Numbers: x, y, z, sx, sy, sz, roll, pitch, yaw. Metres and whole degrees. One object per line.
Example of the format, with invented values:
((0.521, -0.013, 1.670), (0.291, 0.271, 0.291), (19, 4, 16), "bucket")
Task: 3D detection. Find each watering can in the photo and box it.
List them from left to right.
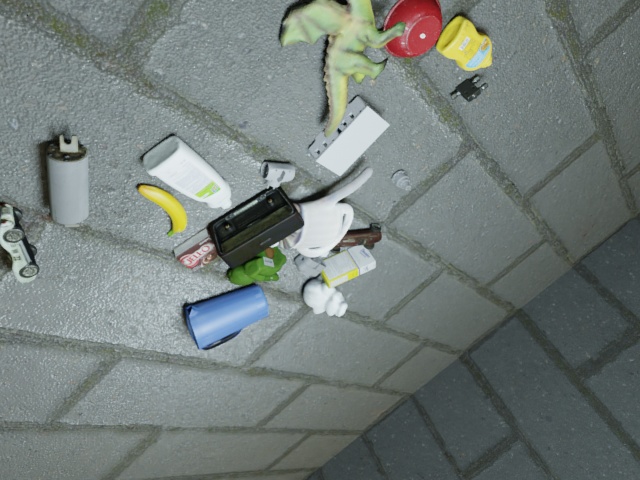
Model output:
((0.004, -0.073, 1.456), (0.225, 0.106, 0.340), (-3, 136, -32), "watering can")

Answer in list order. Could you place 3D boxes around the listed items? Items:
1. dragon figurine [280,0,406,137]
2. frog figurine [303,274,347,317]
((0.026, -0.421, 1.112), (0.241, 0.125, 0.403), (18, 120, -25), "dragon figurine")
((0.015, 0.202, 1.730), (0.123, 0.163, 0.134), (2, 131, -35), "frog figurine")
